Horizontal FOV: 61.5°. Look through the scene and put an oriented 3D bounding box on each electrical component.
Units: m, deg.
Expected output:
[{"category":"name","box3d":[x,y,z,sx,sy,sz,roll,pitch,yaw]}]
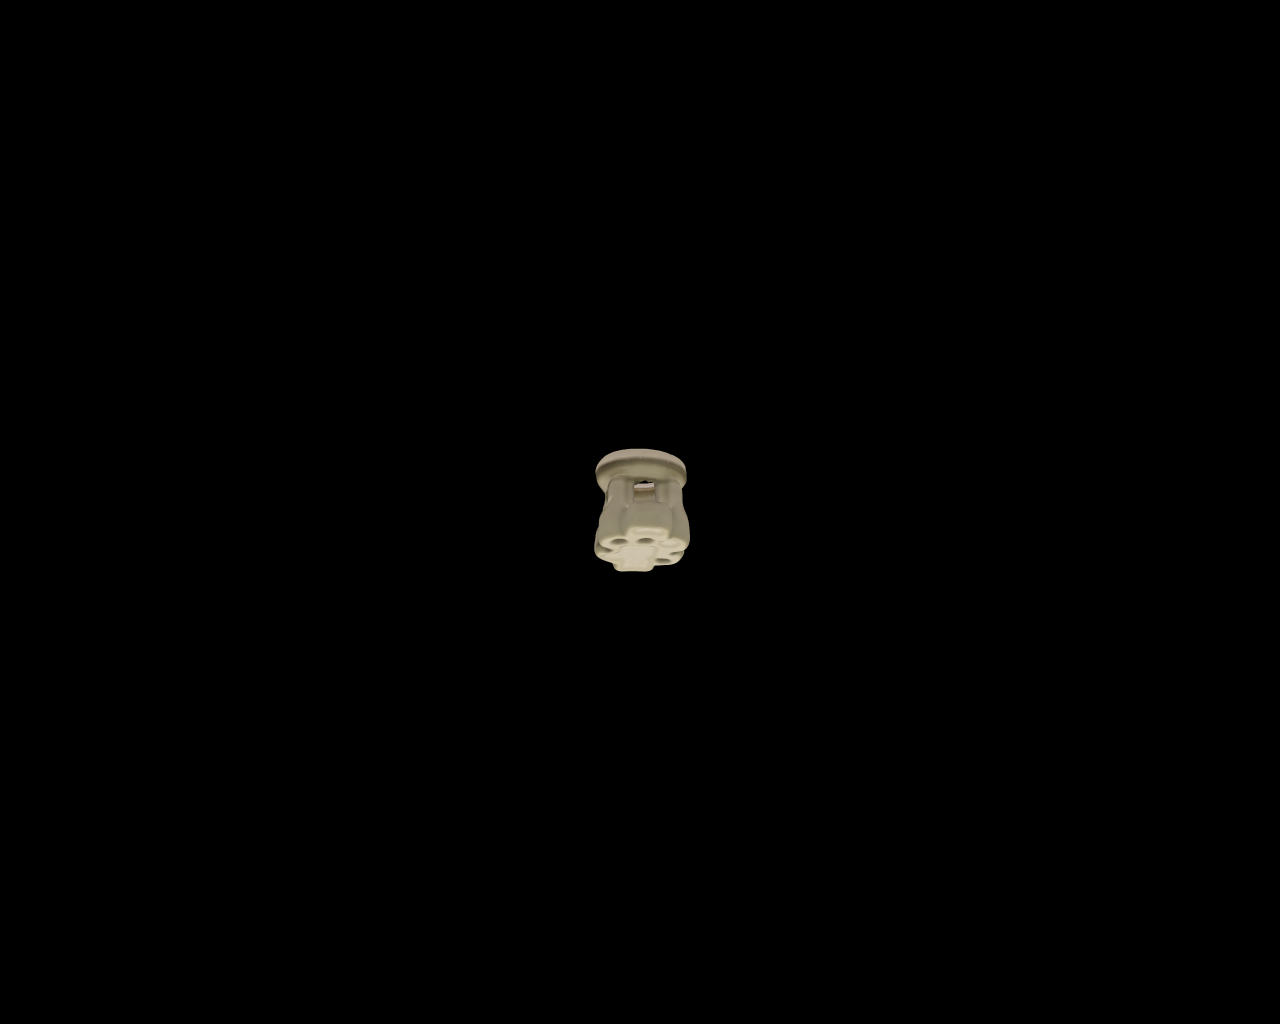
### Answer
[{"category":"electrical component","box3d":[0.001,-0.003,0.650,0.058,0.057,0.078,3,-22,-7]}]
